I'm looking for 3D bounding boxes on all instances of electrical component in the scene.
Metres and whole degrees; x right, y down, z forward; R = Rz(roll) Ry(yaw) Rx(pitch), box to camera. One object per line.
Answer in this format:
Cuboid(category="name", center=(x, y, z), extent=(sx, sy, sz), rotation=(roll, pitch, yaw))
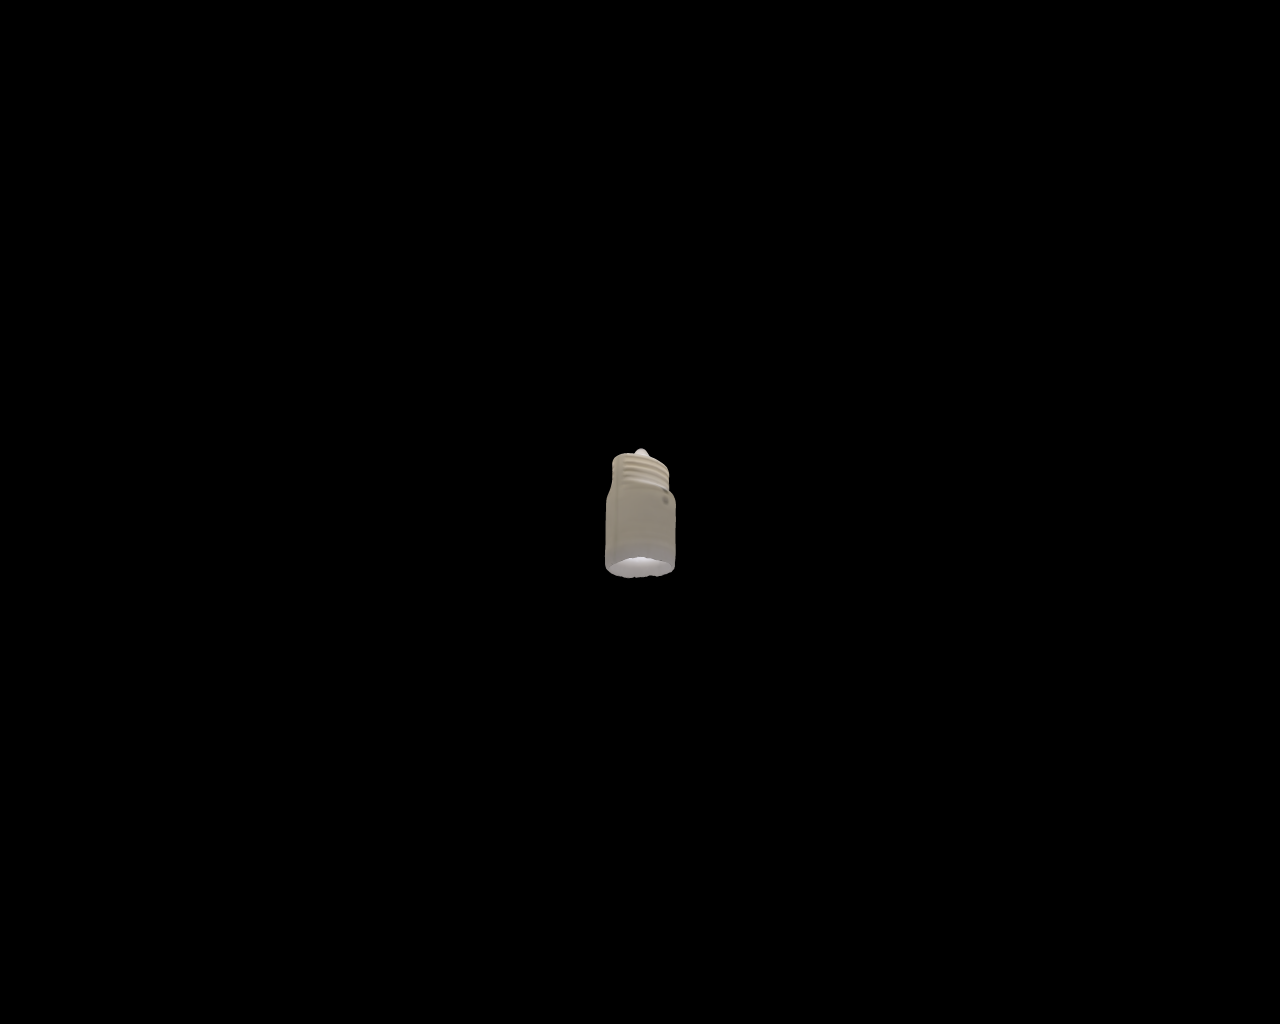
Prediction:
Cuboid(category="electrical component", center=(0.001, -0.003, 0.650), extent=(0.043, 0.081, 0.043), rotation=(0, -21, 0))
